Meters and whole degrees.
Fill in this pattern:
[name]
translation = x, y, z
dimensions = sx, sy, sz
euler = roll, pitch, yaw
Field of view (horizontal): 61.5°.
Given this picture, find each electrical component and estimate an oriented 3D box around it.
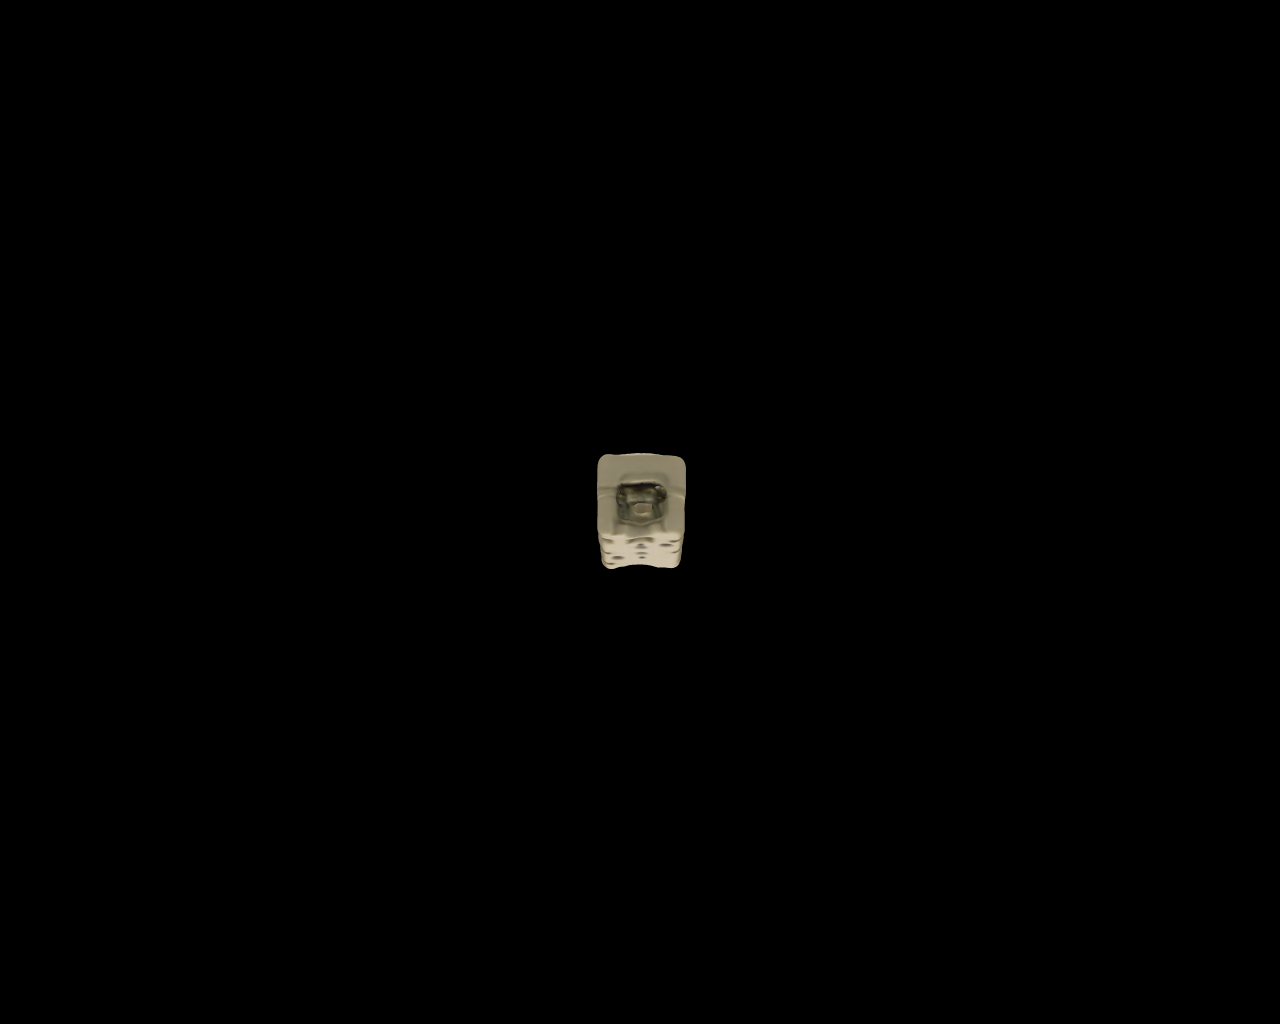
[electrical component]
translation = 0.001, -0.003, 0.650
dimensions = 0.050, 0.056, 0.089
euler = 0, -17, 0
